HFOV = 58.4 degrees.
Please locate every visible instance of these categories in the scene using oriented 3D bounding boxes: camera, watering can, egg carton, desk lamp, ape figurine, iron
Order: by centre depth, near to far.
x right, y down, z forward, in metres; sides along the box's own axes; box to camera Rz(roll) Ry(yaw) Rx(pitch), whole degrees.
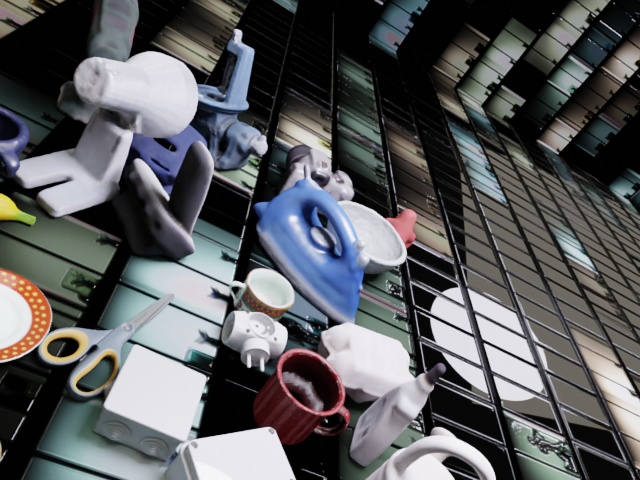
[{"bbox_3d":[0.105,0.271,0.615,0.101,0.194,0.173,30,31,-11],"label":"watering can"},{"bbox_3d":[-0.285,-0.157,0.787,0.118,0.213,0.204,40,30,6],"label":"desk lamp"},{"bbox_3d":[0.067,0.183,0.821,0.151,0.069,0.107,22,33,-23],"label":"egg carton"},{"bbox_3d":[0.009,0.003,0.937,0.119,0.141,0.257,-10,53,-51],"label":"iron"},{"bbox_3d":[-0.010,-0.133,1.148,0.144,0.100,0.136,19,34,-27],"label":"camera"},{"bbox_3d":[0.169,-0.025,1.190,0.078,0.092,0.076,39,30,4],"label":"ape figurine"}]

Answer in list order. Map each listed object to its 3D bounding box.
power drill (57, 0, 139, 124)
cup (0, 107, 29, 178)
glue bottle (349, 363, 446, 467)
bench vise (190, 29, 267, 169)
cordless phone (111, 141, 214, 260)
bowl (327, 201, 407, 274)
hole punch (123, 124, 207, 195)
[{"bbox_3d":[-0.353,-0.304,0.925,0.076,0.208,0.229,17,36,-30],"label":"power drill"},{"bbox_3d":[-0.408,-0.099,0.699,0.117,0.095,0.092,47,32,17],"label":"cup"},{"bbox_3d":[0.100,0.209,0.715,0.037,0.173,0.078,35,30,-1],"label":"glue bottle"},{"bbox_3d":[-0.153,-0.253,1.048,0.207,0.219,0.122,37,30,2],"label":"bench vise"},{"bbox_3d":[-0.203,-0.077,0.789,0.094,0.185,0.147,-4,49,-48],"label":"cordless phone"},{"bbox_3d":[0.074,0.008,1.064,0.168,0.074,0.167,26,32,-17],"label":"bowl"},{"bbox_3d":[-0.251,-0.142,0.923,0.109,0.091,0.101,34,30,-4],"label":"hole punch"}]
